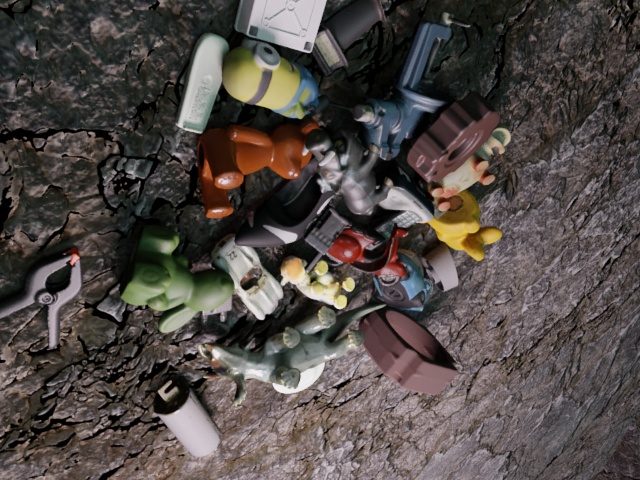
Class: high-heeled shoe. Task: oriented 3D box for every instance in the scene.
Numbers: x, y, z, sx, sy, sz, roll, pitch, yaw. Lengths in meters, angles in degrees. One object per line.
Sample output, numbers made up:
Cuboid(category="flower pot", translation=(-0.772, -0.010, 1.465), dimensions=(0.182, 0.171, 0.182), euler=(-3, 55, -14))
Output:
Cuboid(category="high-heeled shoe", translation=(-0.036, -0.081, 0.904), dimensions=(0.249, 0.086, 0.145), euler=(-33, 155, -33))

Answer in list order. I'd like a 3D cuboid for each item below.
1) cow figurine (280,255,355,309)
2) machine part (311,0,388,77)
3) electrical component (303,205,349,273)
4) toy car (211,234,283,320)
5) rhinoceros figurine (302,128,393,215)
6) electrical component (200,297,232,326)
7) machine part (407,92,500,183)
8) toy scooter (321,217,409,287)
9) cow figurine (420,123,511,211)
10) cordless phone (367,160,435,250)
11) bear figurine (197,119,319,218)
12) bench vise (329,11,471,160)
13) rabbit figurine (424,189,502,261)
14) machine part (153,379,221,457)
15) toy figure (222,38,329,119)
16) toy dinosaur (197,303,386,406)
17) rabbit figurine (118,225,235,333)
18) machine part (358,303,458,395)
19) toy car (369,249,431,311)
Cuboid(category="cow figurine", translation=(-0.022, 0.073, 1.035), dimensions=(0.167, 0.098, 0.068), euler=(32, 73, -34))
Cuboid(category="machine part", translation=(0.042, -0.325, 0.837), dimensions=(0.139, 0.039, 0.084), euler=(-42, 125, 2))
Cuboid(category="electrical component", translation=(-0.002, -0.003, 0.953), dimensions=(0.048, 0.075, 0.119), euler=(39, 97, -6))
Cuboid(category="toy car", translation=(-0.127, 0.070, 0.969), dimensions=(0.073, 0.056, 0.201), euler=(-48, 134, -19))
Cuboid(category="rhinoceros figurine", translation=(0.042, -0.114, 0.867), dimensions=(0.112, 0.073, 0.190), euler=(-45, 137, -2))
Cuboid(category="electrical component", translation=(-0.195, 0.114, 0.991), dimensions=(0.063, 0.021, 0.093), euler=(-9, 124, -27))
Cuboid(category="machine part", translation=(0.234, -0.173, 0.933), dimensions=(0.179, 0.056, 0.179), euler=(-36, 162, -14))
Cuboid(category="toy scooter", translation=(0.093, 0.008, 1.015), dimensions=(0.184, 0.075, 0.135), euler=(24, 131, -5))
Cuboid(category="cow figurine", translation=(0.286, -0.161, 1.058), dimensions=(0.195, 0.127, 0.085), euler=(-34, 138, 12))
Cuboid(category="cordless phone", translation=(0.115, -0.052, 1.048), dimensions=(0.184, 0.089, 0.146), euler=(-37, 136, 20))
Cuboid(category="bear figurine", translation=(-0.088, -0.118, 0.838), dimensions=(0.196, 0.132, 0.120), euler=(-3, 151, -26))
Cuboid(category="bench vise", translation=(0.149, -0.256, 0.886), dimensions=(0.223, 0.129, 0.240), euler=(1, 121, -34))
Cuboid(category="rabbit figurine", translation=(0.300, -0.033, 1.138), dimensions=(0.122, 0.163, 0.173), euler=(-49, 151, -12))
Cuboid(category="machine part", translation=(-0.263, 0.360, 1.074), dimensions=(0.079, 0.079, 0.242), euler=(-30, 132, -12))
Cuboid(category="toy figure", translation=(-0.063, -0.227, 0.795), dimensions=(0.180, 0.082, 0.089), euler=(17, 96, -54))
Cuboid(category="toy dinosaur", translation=(-0.049, 0.220, 1.089), dimensions=(0.405, 0.131, 0.192), euler=(-11, 170, -41))
Cuboid(category="rabbit figurine", translation=(-0.228, 0.081, 0.866), dimensions=(0.170, 0.121, 0.159), euler=(18, 127, -23))
Cuboid(category="machine part", translation=(0.191, 0.243, 1.199), dimensions=(0.201, 0.202, 0.087), euler=(24, 107, -41))
Cuboid(category="toy car", translation=(0.171, 0.073, 1.146), dimensions=(0.103, 0.109, 0.161), euler=(-59, 137, -34))
